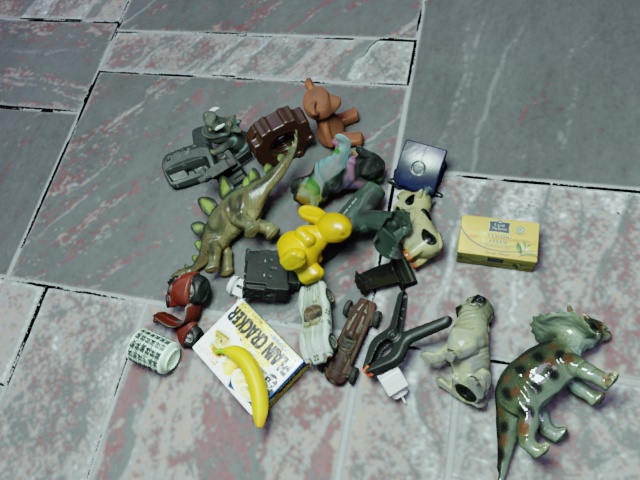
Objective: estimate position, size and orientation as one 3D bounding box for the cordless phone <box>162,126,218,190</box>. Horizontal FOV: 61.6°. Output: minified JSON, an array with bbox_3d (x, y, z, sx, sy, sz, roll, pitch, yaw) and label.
[{"bbox_3d":[-0.360,-0.238,1.471,0.147,0.088,0.184,-19,53,4],"label":"cordless phone"}]

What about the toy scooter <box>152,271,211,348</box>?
[{"bbox_3d":[-0.334,0.158,1.271,0.135,0.075,0.183,8,93,21],"label":"toy scooter"}]

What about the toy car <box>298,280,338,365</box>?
[{"bbox_3d":[-0.008,0.181,1.191,0.073,0.056,0.202,-24,47,24],"label":"toy car"}]

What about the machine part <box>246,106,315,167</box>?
[{"bbox_3d":[-0.100,-0.259,1.369,0.179,0.179,0.056,-28,66,-2],"label":"machine part"}]

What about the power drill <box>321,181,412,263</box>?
[{"bbox_3d":[0.101,-0.020,1.230,0.232,0.086,0.207,-56,28,-6],"label":"power drill"}]

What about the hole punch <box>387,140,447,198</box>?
[{"bbox_3d":[0.245,-0.174,1.309,0.142,0.092,0.116,20,75,15],"label":"hole punch"}]

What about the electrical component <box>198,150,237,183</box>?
[{"bbox_3d":[-0.259,-0.181,1.342,0.102,0.078,0.045,-32,93,3],"label":"electrical component"}]

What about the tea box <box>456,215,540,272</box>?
[{"bbox_3d":[0.398,0.007,1.208,0.170,0.068,0.098,6,68,14],"label":"tea box"}]

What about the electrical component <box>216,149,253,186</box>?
[{"bbox_3d":[-0.220,-0.184,1.412,0.119,0.074,0.048,-34,65,-8],"label":"electrical component"}]

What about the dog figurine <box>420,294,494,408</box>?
[{"bbox_3d":[0.328,0.227,1.120,0.190,0.121,0.172,-38,106,-31],"label":"dog figurine"}]

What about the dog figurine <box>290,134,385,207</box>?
[{"bbox_3d":[0.037,-0.136,1.320,0.191,0.108,0.219,29,92,-10],"label":"dog figurine"}]

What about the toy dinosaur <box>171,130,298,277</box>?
[{"bbox_3d":[-0.196,-0.070,1.317,0.471,0.105,0.199,-41,62,5],"label":"toy dinosaur"}]

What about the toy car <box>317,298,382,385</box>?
[{"bbox_3d":[0.068,0.221,1.188,0.089,0.053,0.202,20,73,22],"label":"toy car"}]

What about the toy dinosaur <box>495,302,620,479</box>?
[{"bbox_3d":[0.429,0.286,1.058,0.405,0.131,0.192,-41,53,-3],"label":"toy dinosaur"}]

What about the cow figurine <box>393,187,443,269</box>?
[{"bbox_3d":[0.226,-0.042,1.248,0.127,0.085,0.195,-27,50,8],"label":"cow figurine"}]

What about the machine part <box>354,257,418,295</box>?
[{"bbox_3d":[0.150,0.085,1.234,0.139,0.039,0.084,-12,69,-7],"label":"machine part"}]

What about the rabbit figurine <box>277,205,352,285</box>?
[{"bbox_3d":[-0.002,-0.004,1.215,0.173,0.121,0.162,-34,35,20],"label":"rabbit figurine"}]

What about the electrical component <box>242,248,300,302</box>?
[{"bbox_3d":[-0.113,0.081,1.258,0.134,0.058,0.115,4,55,-8],"label":"electrical component"}]

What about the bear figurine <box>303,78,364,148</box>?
[{"bbox_3d":[0.032,-0.320,1.354,0.132,0.195,0.120,-11,62,5],"label":"bear figurine"}]

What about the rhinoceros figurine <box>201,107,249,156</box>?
[{"bbox_3d":[-0.241,-0.272,1.395,0.112,0.190,0.073,-25,66,20],"label":"rhinoceros figurine"}]
